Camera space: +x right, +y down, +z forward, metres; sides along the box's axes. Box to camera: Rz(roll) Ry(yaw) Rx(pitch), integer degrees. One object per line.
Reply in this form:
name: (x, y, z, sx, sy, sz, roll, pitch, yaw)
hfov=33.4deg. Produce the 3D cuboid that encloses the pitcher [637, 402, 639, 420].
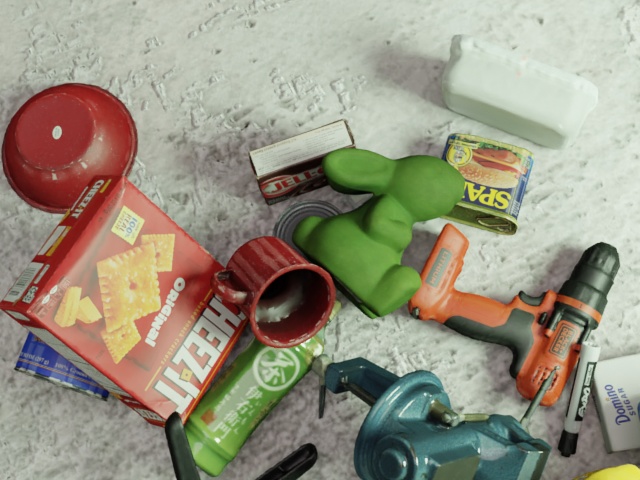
pitcher: (0.384, 0.253, 0.987, 0.145, 0.149, 0.243, -15, 84, 18)

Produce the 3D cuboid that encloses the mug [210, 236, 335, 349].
mug: (-0.054, 0.048, 1.053, 0.117, 0.082, 0.093, 1, 115, -32)

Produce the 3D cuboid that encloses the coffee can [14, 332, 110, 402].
coffee can: (-0.247, 0.087, 1.121, 0.103, 0.103, 0.140, 17, 77, 9)

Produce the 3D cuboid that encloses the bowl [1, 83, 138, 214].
bowl: (-0.291, -0.113, 1.205, 0.162, 0.055, 0.162, -1, 75, 5)

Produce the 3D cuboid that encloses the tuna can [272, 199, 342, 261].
tuna can: (-0.008, 0.001, 1.158, 0.086, 0.034, 0.086, -1, 74, 5)

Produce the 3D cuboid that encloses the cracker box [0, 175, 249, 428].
cracker box: (-0.181, 0.064, 1.059, 0.072, 0.213, 0.164, 4, 55, 52)

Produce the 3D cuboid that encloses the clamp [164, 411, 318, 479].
clamp: (-0.098, 0.276, 1.063, 0.164, 0.036, 0.210, 11, 102, -23)

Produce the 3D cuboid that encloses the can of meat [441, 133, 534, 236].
can of meat: (0.173, -0.061, 1.147, 0.102, 0.057, 0.084, 16, 74, 9)

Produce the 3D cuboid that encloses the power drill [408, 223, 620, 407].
power drill: (0.200, 0.055, 1.111, 0.188, 0.057, 0.184, 26, 79, 12)

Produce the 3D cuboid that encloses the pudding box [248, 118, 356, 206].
pudding box: (-0.016, -0.083, 1.153, 0.113, 0.090, 0.039, -21, 74, -1)

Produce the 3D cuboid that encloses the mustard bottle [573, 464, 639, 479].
mustard bottle: (0.256, 0.246, 0.984, 0.096, 0.191, 0.058, -31, 74, -4)

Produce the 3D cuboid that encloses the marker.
marker: (0.259, 0.162, 1.072, 0.020, 0.020, 0.121, 12, 103, 8)

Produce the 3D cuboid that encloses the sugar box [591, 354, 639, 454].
sugar box: (0.367, 0.154, 1.076, 0.176, 0.048, 0.093, -12, 74, 6)
